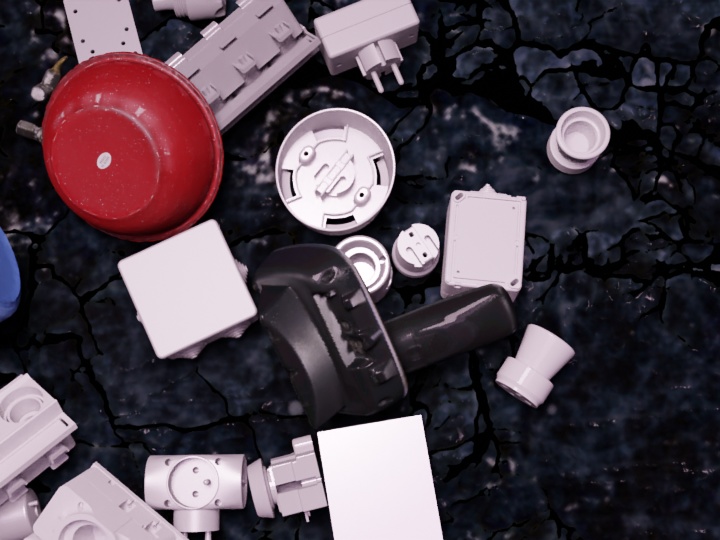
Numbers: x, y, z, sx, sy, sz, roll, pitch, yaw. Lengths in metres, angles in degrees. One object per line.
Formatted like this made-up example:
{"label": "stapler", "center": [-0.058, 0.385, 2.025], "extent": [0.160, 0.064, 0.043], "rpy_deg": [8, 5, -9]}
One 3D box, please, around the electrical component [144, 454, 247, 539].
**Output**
{"label": "electrical component", "center": [-0.131, 0.189, 0.865], "extent": [0.077, 0.044, 0.079], "rpy_deg": [-1, 80, 0]}

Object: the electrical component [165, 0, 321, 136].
{"label": "electrical component", "center": [-0.104, -0.176, 0.912], "extent": [0.121, 0.063, 0.079], "rpy_deg": [-42, 41, -6]}

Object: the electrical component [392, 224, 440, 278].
{"label": "electrical component", "center": [0.047, -0.017, 0.898], "extent": [0.040, 0.046, 0.040], "rpy_deg": [0, 79, 0]}

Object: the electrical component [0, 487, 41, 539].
{"label": "electrical component", "center": [-0.293, 0.202, 0.866], "extent": [0.078, 0.040, 0.040], "rpy_deg": [-13, 80, -2]}

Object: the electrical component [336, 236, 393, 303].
{"label": "electrical component", "center": [0.000, 0.000, 0.895], "extent": [0.055, 0.047, 0.055], "rpy_deg": [0, 80, 1]}

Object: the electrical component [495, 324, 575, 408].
{"label": "electrical component", "center": [0.143, 0.079, 0.881], "extent": [0.045, 0.045, 0.055], "rpy_deg": [34, 82, 6]}

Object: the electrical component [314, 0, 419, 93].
{"label": "electrical component", "center": [0.013, -0.190, 0.928], "extent": [0.083, 0.047, 0.075], "rpy_deg": [-22, 81, -3]}

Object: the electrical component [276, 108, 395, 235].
{"label": "electrical component", "center": [-0.020, -0.079, 0.900], "extent": [0.099, 0.064, 0.099], "rpy_deg": [0, 80, 1]}

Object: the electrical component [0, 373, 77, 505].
{"label": "electrical component", "center": [-0.289, 0.148, 0.843], "extent": [0.079, 0.063, 0.121], "rpy_deg": [31, 58, 34]}

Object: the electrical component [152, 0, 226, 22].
{"label": "electrical component", "center": [-0.150, -0.239, 0.940], "extent": [0.062, 0.043, 0.043], "rpy_deg": [-7, 80, 1]}

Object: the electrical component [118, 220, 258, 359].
{"label": "electrical component", "center": [-0.140, 0.019, 0.892], "extent": [0.100, 0.048, 0.099], "rpy_deg": [-25, 81, -4]}

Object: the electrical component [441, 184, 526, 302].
{"label": "electrical component", "center": [0.102, -0.023, 0.894], "extent": [0.062, 0.061, 0.096], "rpy_deg": [5, 74, 1]}

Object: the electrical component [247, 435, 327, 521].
{"label": "electrical component", "center": [-0.059, 0.171, 0.865], "extent": [0.055, 0.048, 0.066], "rpy_deg": [-14, 93, -4]}

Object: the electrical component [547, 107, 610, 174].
{"label": "electrical component", "center": [0.183, -0.108, 0.907], "extent": [0.045, 0.055, 0.045], "rpy_deg": [0, 80, 1]}

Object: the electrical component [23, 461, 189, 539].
{"label": "electrical component", "center": [-0.175, 0.254, 0.828], "extent": [0.186, 0.060, 0.105], "rpy_deg": [38, 105, 7]}
